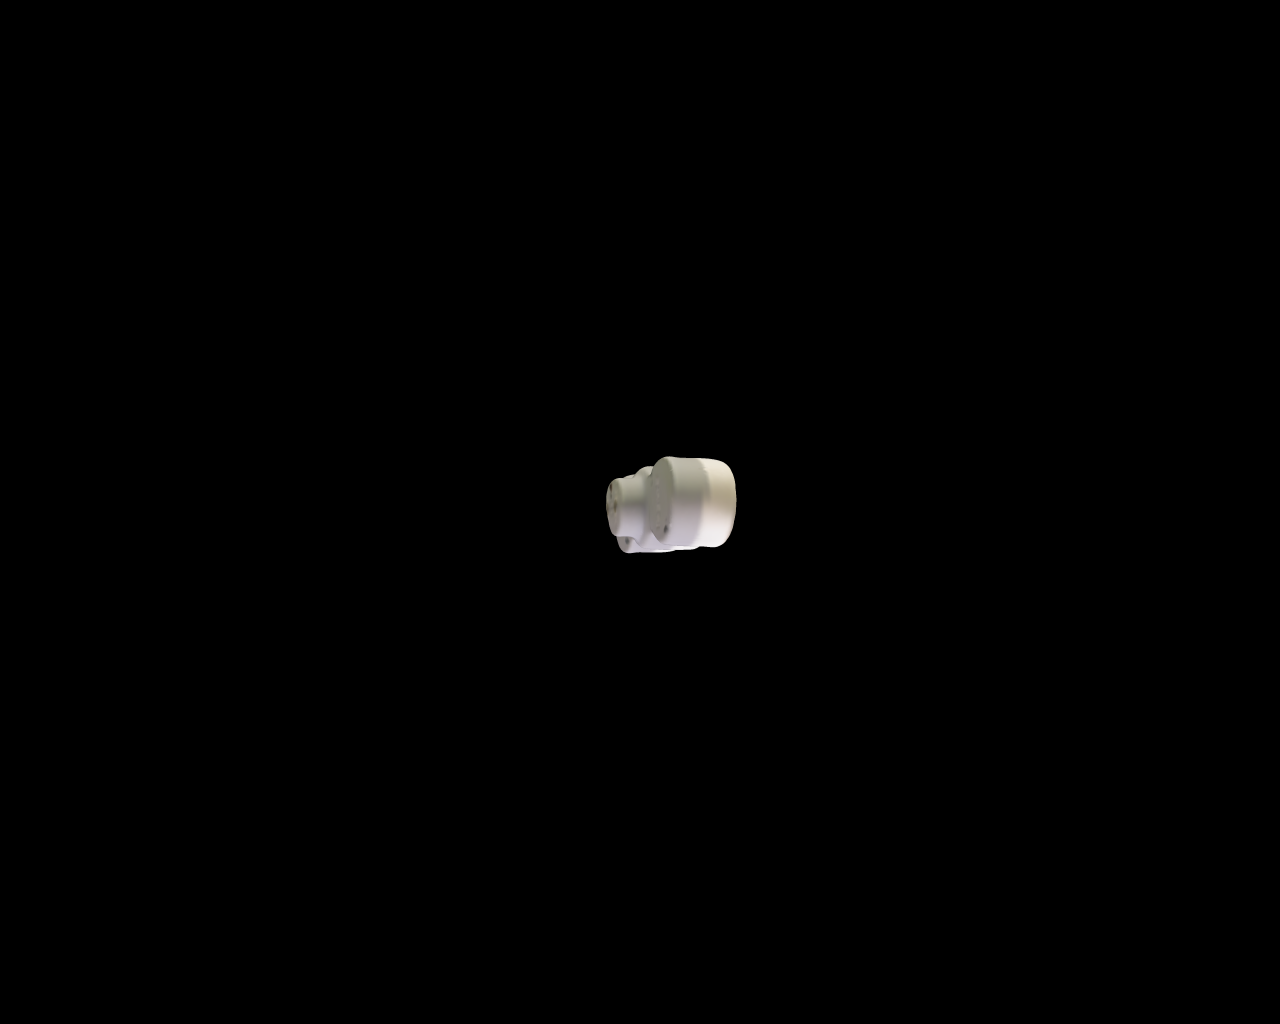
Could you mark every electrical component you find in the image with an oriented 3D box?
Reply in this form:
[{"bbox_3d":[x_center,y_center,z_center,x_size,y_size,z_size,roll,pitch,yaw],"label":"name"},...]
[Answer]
[{"bbox_3d":[0.001,-0.003,0.650,0.074,0.052,0.138,1,-5,-15],"label":"electrical component"}]
